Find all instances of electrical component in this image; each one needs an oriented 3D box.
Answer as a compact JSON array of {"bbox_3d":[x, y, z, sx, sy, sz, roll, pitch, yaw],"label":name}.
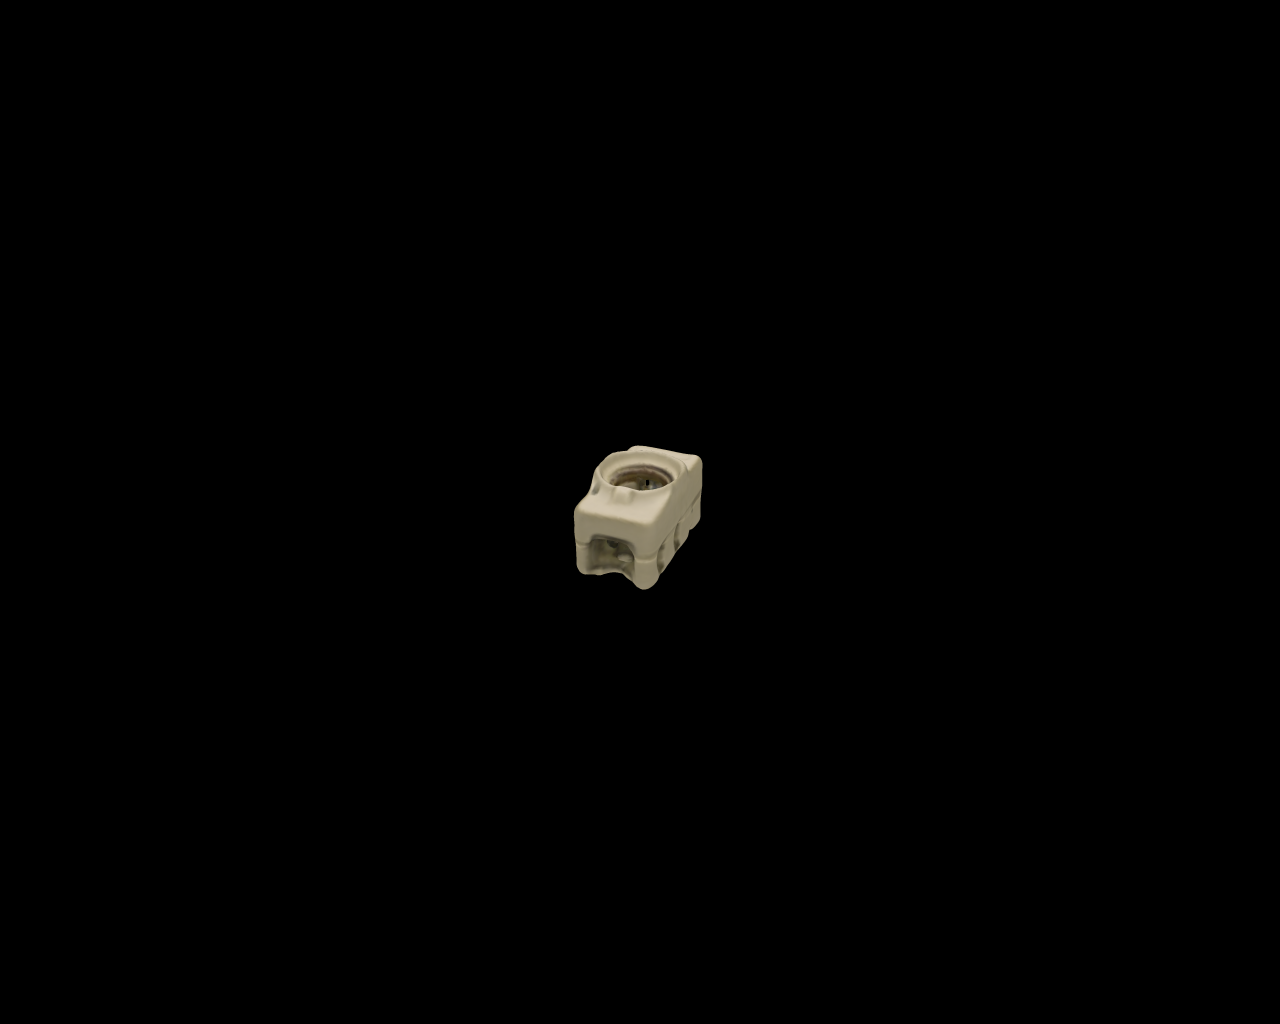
[{"bbox_3d":[0.001,-0.003,0.650,0.050,0.055,0.090,12,33,19],"label":"electrical component"}]
